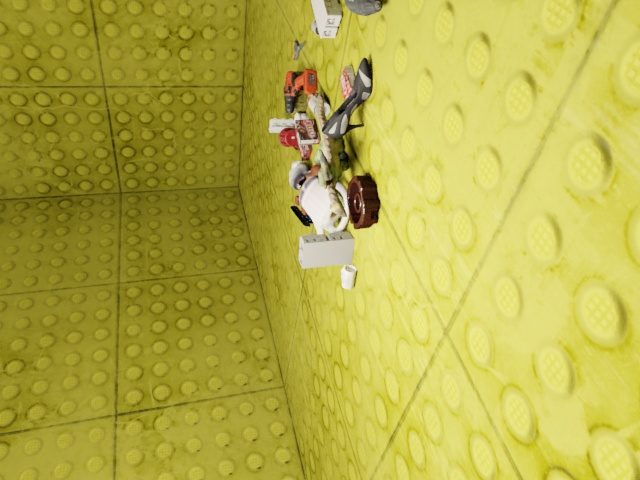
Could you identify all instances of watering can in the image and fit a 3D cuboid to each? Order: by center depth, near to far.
[{"bbox_3d":[0.006,-0.097,1.930,0.227,0.105,0.339,46,136,24],"label":"watering can"}]

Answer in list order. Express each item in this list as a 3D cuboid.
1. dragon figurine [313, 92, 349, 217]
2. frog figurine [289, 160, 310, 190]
[{"bbox_3d":[0.029,-0.272,1.689,0.246,0.122,0.405,-84,-19,-73],"label":"dragon figurine"},{"bbox_3d":[-0.094,-0.299,2.283,0.162,0.123,0.134,54,167,41],"label":"frog figurine"}]
